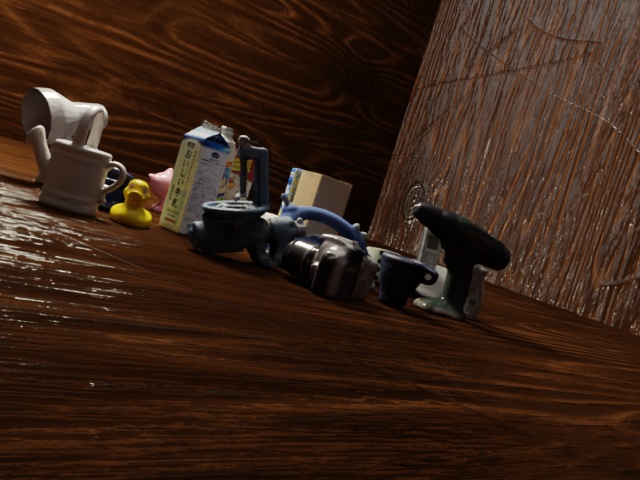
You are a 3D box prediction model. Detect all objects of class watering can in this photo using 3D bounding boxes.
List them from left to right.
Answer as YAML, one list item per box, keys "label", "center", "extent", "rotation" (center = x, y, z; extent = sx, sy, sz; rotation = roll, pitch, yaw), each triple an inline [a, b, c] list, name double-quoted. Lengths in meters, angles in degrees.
- label: "watering can"
  center: [-0.435, -0.151, 1.027]
  extent: [0.173, 0.194, 0.100]
  rotation: [15, 4, -27]

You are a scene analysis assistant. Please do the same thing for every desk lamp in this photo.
- label: "desk lamp"
  center: [-0.577, -0.223, 1.303]
  extent: [0.117, 0.213, 0.204]
  rotation: [19, 4, 31]

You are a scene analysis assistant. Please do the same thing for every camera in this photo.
- label: "camera"
  center: [0.014, 0.038, 1.009]
  extent: [0.136, 0.101, 0.144]
  rotation: [19, 4, 33]

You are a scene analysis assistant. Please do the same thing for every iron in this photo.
- label: "iron"
  center: [0.011, 0.004, 1.188]
  extent: [0.258, 0.141, 0.118]
  rotation: [17, 4, -9]

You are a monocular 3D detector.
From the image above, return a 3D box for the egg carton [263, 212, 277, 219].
- label: "egg carton"
  center: [-0.136, -0.038, 1.723]
  extent: [0.107, 0.069, 0.150]
  rotation: [16, 4, -21]

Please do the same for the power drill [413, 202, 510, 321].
- label: "power drill"
  center: [0.268, 0.050, 1.172]
  extent: [0.230, 0.208, 0.075]
  rotation: [16, 4, -14]

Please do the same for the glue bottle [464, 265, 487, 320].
- label: "glue bottle"
  center: [0.327, 0.082, 1.243]
  extent: [0.078, 0.173, 0.037]
  rotation: [18, 4, 14]

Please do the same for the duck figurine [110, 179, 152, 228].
- label: "duck figurine"
  center: [-0.353, -0.073, 1.096]
  extent: [0.078, 0.086, 0.104]
  rotation: [16, 4, -15]

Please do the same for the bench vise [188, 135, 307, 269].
- label: "bench vise"
  center: [-0.120, -0.069, 1.053]
  extent: [0.208, 0.220, 0.121]
  rotation: [13, 5, -45]

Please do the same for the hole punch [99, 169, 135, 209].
- label: "hole punch"
  center: [-0.446, -0.112, 1.206]
  extent: [0.109, 0.091, 0.101]
  rotation: [16, 4, -12]

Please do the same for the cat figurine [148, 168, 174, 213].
- label: "cat figurine"
  center: [-0.387, -0.125, 1.482]
  extent: [0.128, 0.118, 0.067]
  rotation: [16, 4, -20]

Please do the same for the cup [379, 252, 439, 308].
- label: "cup"
  center: [0.159, 0.082, 1.070]
  extent: [0.117, 0.095, 0.092]
  rotation: [20, 4, 34]

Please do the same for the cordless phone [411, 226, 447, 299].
- label: "cordless phone"
  center: [0.277, 0.054, 1.331]
  extent: [0.148, 0.185, 0.094]
  rotation: [15, 4, -25]
